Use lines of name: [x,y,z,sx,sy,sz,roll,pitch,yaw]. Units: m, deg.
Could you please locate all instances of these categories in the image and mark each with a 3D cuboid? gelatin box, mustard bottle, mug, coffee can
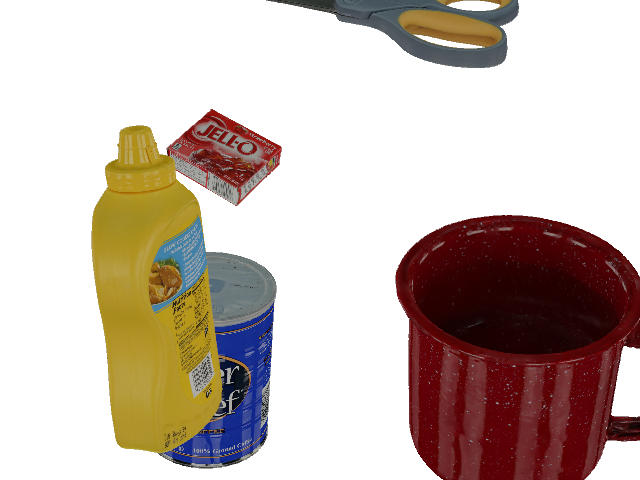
gelatin box: [-0.095,-0.084,1.052,0.089,0.030,0.073,30,53,17]
mustard bottle: [-0.101,0.025,0.651,0.058,0.192,0.096,4,21,19]
mug: [0.088,0.050,0.423,0.117,0.081,0.093,7,36,14]
coffee can: [-0.089,0.094,0.851,0.103,0.140,0.103,3,28,-2]

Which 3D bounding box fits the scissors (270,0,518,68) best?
scissors: [0.037,-0.154,0.680,0.202,0.016,0.096,26,48,31]
